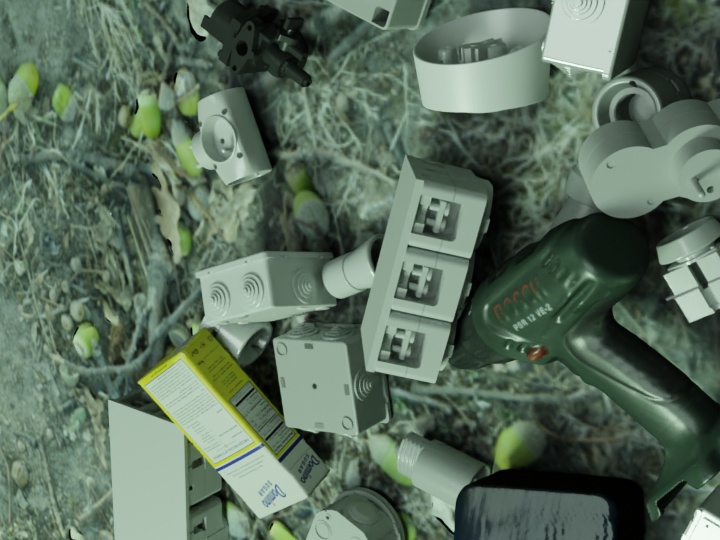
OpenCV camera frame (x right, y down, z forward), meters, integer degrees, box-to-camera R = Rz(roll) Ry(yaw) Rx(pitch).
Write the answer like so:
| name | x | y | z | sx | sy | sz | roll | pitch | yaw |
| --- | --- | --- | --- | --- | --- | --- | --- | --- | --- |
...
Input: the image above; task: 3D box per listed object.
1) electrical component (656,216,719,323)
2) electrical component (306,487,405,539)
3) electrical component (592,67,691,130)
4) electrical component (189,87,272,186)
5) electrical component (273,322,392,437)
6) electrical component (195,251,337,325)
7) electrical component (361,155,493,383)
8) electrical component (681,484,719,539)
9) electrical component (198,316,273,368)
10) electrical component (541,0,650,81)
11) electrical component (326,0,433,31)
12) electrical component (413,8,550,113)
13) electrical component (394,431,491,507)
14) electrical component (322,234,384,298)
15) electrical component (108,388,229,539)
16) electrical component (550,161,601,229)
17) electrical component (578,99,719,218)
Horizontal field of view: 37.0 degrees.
| name | x | y | z | sx | sy | sz | roll | pitch | yaw |
| --- | --- | --- | --- | --- | --- | --- | --- | --- | --- |
| electrical component | 0.232 | -0.002 | 0.725 | 0.066 | 0.048 | 0.055 | -30 | 92 | 38 |
| electrical component | -0.004 | 0.240 | 0.964 | 0.080 | 0.051 | 0.080 | 11 | 109 | 34 |
| electrical component | 0.189 | -0.108 | 0.727 | 0.055 | 0.047 | 0.055 | 11 | 109 | 34 |
| electrical component | -0.124 | -0.113 | 0.961 | 0.079 | 0.044 | 0.077 | -19 | 91 | 39 |
| electrical component | -0.026 | 0.095 | 0.942 | 0.100 | 0.048 | 0.099 | 0 | 103 | 37 |
| electrical component | -0.079 | 0.017 | 0.930 | 0.100 | 0.100 | 0.048 | -15 | 81 | 38 |
| electrical component | 0.050 | -0.001 | 0.818 | 0.062 | 0.089 | 0.150 | 12 | 107 | -6 |
| electrical component | 0.273 | 0.201 | 0.740 | 0.096 | 0.061 | 0.061 | 30 | 118 | 27 |
| electrical component | -0.114 | 0.057 | 0.995 | 0.047 | 0.055 | 0.055 | 34 | 121 | 21 |
| electrical component | 0.158 | -0.176 | 0.700 | 0.048 | 0.100 | 0.099 | 17 | 113 | 19 |
| electrical component | 0.010 | -0.252 | 0.815 | 0.109 | 0.056 | 0.108 | 33 | 120 | 25 |
| electrical component | 0.088 | -0.147 | 0.763 | 0.099 | 0.099 | 0.064 | 8 | 113 | 35 |
| electrical component | 0.063 | 0.165 | 0.898 | 0.081 | 0.043 | 0.043 | 23 | 115 | 30 |
| electrical component | 0.000 | 0.000 | 0.903 | 0.065 | 0.044 | 0.044 | -22 | 89 | 43 |
| electrical component | -0.194 | 0.221 | 1.095 | 0.105 | 0.060 | 0.186 | 13 | 110 | 34 |
| electrical component | 0.165 | -0.046 | 0.763 | 0.045 | 0.045 | 0.055 | 30 | 118 | 27 |
| electrical component | 0.211 | -0.067 | 0.668 | 0.138 | 0.073 | 0.052 | -16 | 123 | 8 |
